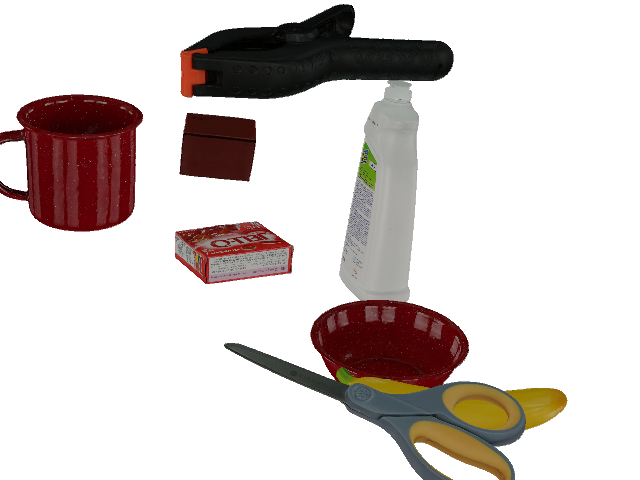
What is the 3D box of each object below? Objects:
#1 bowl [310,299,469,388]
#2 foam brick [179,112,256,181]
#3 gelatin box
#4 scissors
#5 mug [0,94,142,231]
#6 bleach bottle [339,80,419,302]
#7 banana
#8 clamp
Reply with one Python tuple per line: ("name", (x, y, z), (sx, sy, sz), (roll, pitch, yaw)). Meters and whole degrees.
("bowl", (0.069, 0.122, 1.098), (0.162, 0.055, 0.162), (3, 25, -1))
("foam brick", (-0.110, -0.101, 1.153), (0.078, 0.051, 0.053), (6, 31, -5))
("gelatin box", (-0.080, 0.010, 0.983), (0.089, 0.030, 0.073), (-8, 23, -28))
("scissors", (0.044, 0.095, 0.679), (0.202, 0.016, 0.096), (32, 45, 26))
("mug", (-0.195, -0.058, 0.815), (0.117, 0.081, 0.093), (-5, 28, -19))
("bleach bottle", (0.077, -0.058, 1.241), (0.068, 0.251, 0.103), (-1, 22, -23))
("banana", (0.111, 0.134, 0.883), (0.198, 0.037, 0.069), (8, 34, -1))
("clamp", (-0.015, -0.122, 0.681), (0.171, 0.039, 0.120), (-8, 23, -25))
